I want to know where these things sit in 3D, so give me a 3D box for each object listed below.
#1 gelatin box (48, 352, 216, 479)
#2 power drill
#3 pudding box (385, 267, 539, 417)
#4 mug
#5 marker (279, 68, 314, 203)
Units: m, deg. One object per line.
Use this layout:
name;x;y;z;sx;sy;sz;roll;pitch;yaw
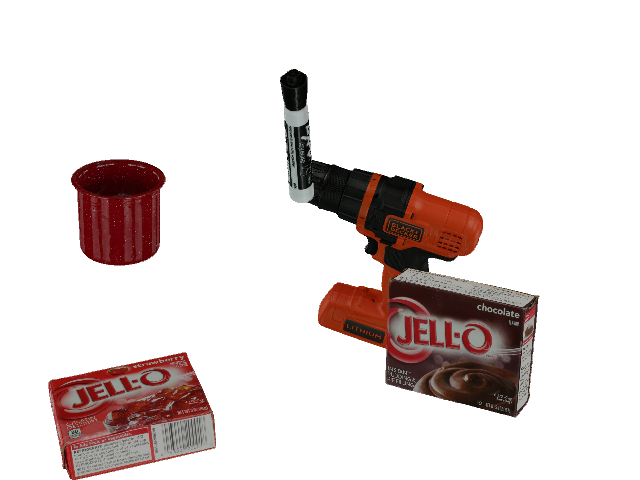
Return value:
gelatin box;-0.114;0.103;0.642;0.089;0.030;0.073;-10;25;-16
power drill;0.048;0.016;1.026;0.184;0.188;0.057;20;46;8
pudding box;0.107;0.076;0.820;0.114;0.090;0.039;10;22;26
mug;-0.206;-0.033;1.096;0.093;0.081;0.117;1;28;-6
marker;-0.016;-0.074;0.769;0.020;0.020;0.121;0;-41;3
